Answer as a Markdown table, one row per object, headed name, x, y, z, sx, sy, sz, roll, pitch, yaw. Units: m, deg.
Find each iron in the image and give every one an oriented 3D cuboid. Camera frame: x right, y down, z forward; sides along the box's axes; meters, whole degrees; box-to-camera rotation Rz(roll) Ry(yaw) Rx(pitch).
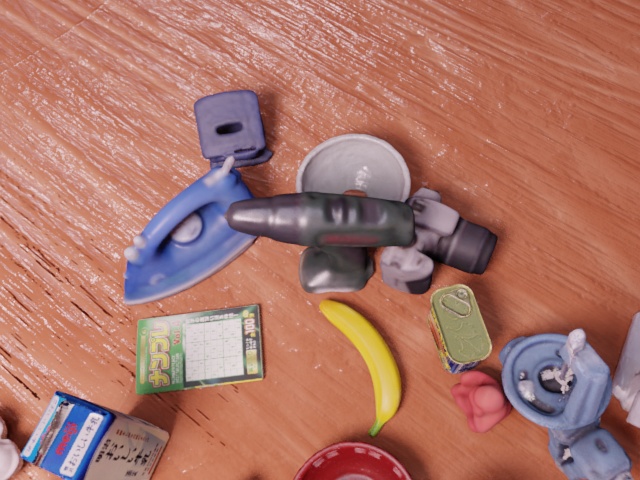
| name | x | y | z | sx | sy | sz | roll | pitch | yaw |
| --- | --- | --- | --- | --- | --- | --- | --- | --- | --- |
| iron | -0.197 | -0.013 | 0.817 | 0.258 | 0.141 | 0.118 | -42 | 69 | -13 |

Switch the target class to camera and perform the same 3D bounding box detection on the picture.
| name | x | y | z | sx | sy | sz | roll | pitch | yaw |
| --- | --- | --- | --- | --- | --- | --- | --- | --- | --- |
| camera | 0.169 | 0.007 | 0.801 | 0.136 | 0.101 | 0.143 | 22 | 70 | 14 |

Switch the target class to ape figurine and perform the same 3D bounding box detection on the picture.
| name | x | y | z | sx | sy | sz | roll | pitch | yaw |
| --- | --- | --- | --- | --- | --- | --- | --- | --- | --- |
| ape figurine | 0.206 | 0.201 | 0.717 | 0.076 | 0.092 | 0.078 | 9 | 67 | 9 |

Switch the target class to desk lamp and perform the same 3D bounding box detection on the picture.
| name | x | y | z | sx | sy | sz | roll | pitch | yaw |
| --- | --- | --- | --- | --- | --- | --- | --- | --- | --- |
| desk lamp | 0.417 | 0.158 | 0.653 | 0.117 | 0.214 | 0.203 | 22 | 70 | 14 |

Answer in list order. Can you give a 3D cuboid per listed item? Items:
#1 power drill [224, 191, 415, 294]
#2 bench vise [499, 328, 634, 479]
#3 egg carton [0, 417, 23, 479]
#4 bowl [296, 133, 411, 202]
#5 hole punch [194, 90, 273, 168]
| name | x | y | z | sx | sy | sz | roll | pitch | yaw |
| --- | --- | --- | --- | --- | --- | --- | --- | --- | --- |
| power drill | 0.007 | 0.003 | 0.757 | 0.229 | 0.208 | 0.075 | -4 | 66 | 3 |
| bench vise | 0.302 | 0.181 | 0.648 | 0.121 | 0.220 | 0.207 | -43 | 70 | -13 |
| egg carton | -0.467 | 0.299 | 0.740 | 0.150 | 0.069 | 0.107 | -40 | 69 | -12 |
| bowl | 0.051 | -0.072 | 0.859 | 0.167 | 0.075 | 0.167 | -2 | 66 | 4 |
| hole punch | -0.138 | -0.174 | 0.911 | 0.108 | 0.091 | 0.101 | -11 | 66 | 0 |
